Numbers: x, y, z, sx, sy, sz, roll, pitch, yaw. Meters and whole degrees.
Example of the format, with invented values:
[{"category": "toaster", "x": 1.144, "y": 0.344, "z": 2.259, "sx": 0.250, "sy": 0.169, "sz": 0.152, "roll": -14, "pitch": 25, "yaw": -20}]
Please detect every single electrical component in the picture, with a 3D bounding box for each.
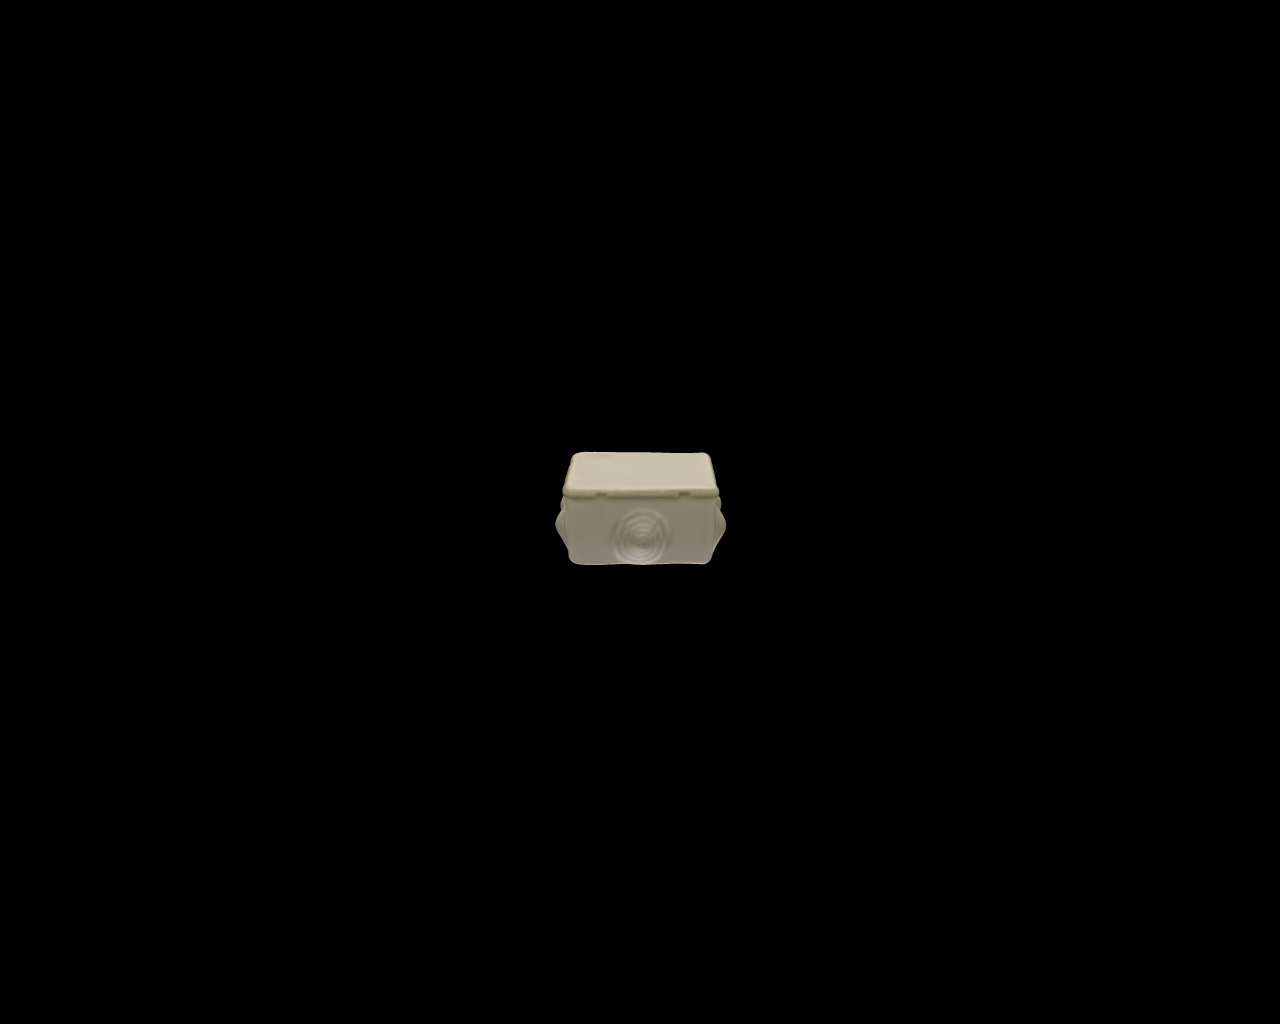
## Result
[{"category": "electrical component", "x": 0.001, "y": -0.003, "z": 0.650, "sx": 0.100, "sy": 0.048, "sz": 0.100, "roll": 0, "pitch": 17, "yaw": 0}]
